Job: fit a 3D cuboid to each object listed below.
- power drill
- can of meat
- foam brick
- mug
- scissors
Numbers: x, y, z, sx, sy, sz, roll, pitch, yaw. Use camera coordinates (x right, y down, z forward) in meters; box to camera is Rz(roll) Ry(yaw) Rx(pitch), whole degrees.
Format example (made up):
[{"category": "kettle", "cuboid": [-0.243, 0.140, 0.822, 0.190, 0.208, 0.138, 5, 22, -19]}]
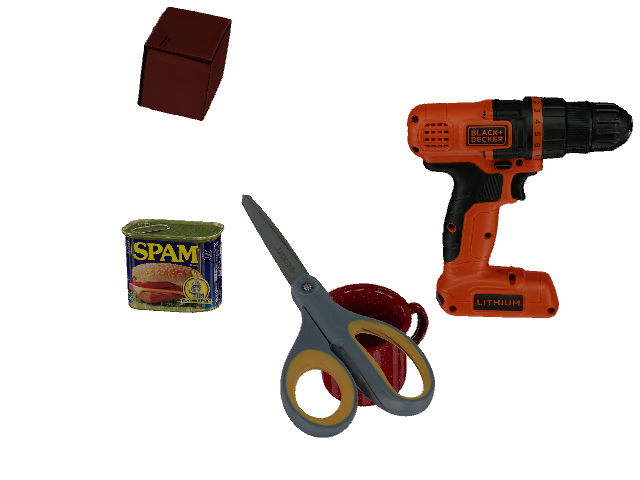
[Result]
[{"category": "power drill", "cuboid": [0.167, -0.029, 0.908, 0.184, 0.188, 0.057, 1, 17, 9]}, {"category": "can of meat", "cuboid": [-0.151, 0.026, 1.104, 0.102, 0.084, 0.057, 3, 17, 9]}, {"category": "foam brick", "cuboid": [-0.103, -0.136, 0.813, 0.053, 0.051, 0.078, 13, 35, 0]}, {"category": "mug", "cuboid": [0.050, 0.096, 1.007, 0.117, 0.081, 0.093, -23, 42, -21]}, {"category": "scissors", "cuboid": [-0.018, 0.046, 0.648, 0.096, 0.016, 0.202, -33, 54, -27]}]
